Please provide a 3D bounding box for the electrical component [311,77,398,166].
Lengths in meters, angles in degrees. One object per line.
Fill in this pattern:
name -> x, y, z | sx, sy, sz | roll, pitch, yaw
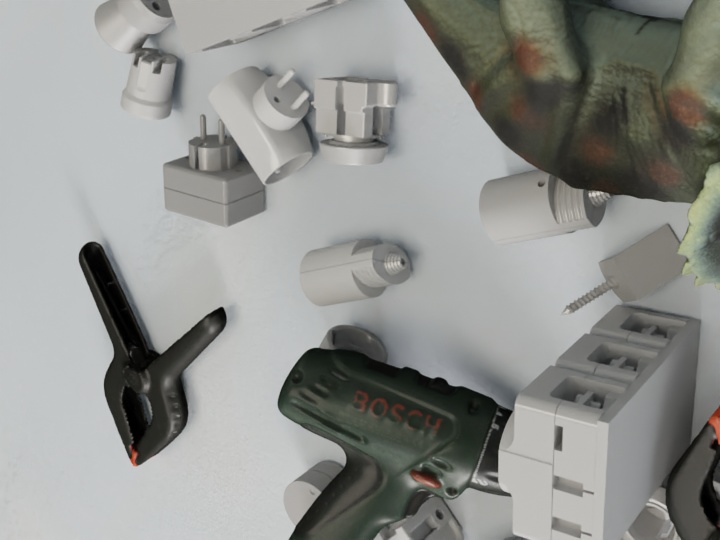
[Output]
electrical component -> -0.004, -0.102, 0.738 | 0.066, 0.048, 0.055 | 12, 108, 33

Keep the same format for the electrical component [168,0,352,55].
electrical component -> -0.061, -0.211, 0.724 | 0.150, 0.062, 0.089 | -10, 102, 39

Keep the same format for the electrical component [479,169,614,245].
electrical component -> 0.120, -0.043, 0.670 | 0.081, 0.043, 0.043 | -10, 102, 40

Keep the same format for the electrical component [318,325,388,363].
electrical component -> -0.010, 0.074, 0.812 | 0.055, 0.055, 0.047 | 37, 123, 20

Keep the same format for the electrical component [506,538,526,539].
electrical component -> 0.115, 0.249, 0.782 | 0.099, 0.064, 0.099 | 15, 117, 32

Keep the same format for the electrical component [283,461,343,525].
electrical component -> -0.016, 0.228, 0.866 | 0.138, 0.074, 0.052 | 54, 131, 6

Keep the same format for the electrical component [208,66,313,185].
electrical component -> -0.063, -0.114, 0.776 | 0.079, 0.043, 0.077 | -40, 81, 45

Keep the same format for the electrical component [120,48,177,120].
electrical component -> -0.165, -0.147, 0.846 | 0.040, 0.040, 0.046 | 30, 119, 24

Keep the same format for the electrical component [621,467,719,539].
electrical component -> 0.191, 0.151, 0.685 | 0.078, 0.057, 0.058 | -8, 107, 36

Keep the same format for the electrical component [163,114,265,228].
electrical component -> -0.113, -0.081, 0.828 | 0.066, 0.047, 0.076 | 17, 118, 31

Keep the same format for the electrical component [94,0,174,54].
electrical component -> -0.171, -0.198, 0.825 | 0.055, 0.045, 0.045 | -26, 92, 41

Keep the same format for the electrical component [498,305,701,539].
electrical component -> 0.144, 0.090, 0.636 | 0.062, 0.150, 0.089 | 12, 115, 32

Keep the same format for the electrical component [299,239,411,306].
electrical component -> 0.000, 0.000, 0.779 | 0.081, 0.043, 0.043 | -11, 102, 40

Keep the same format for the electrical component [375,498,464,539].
electrical component -> 0.026, 0.192, 0.832 | 0.059, 0.054, 0.095 | -37, 84, 41
